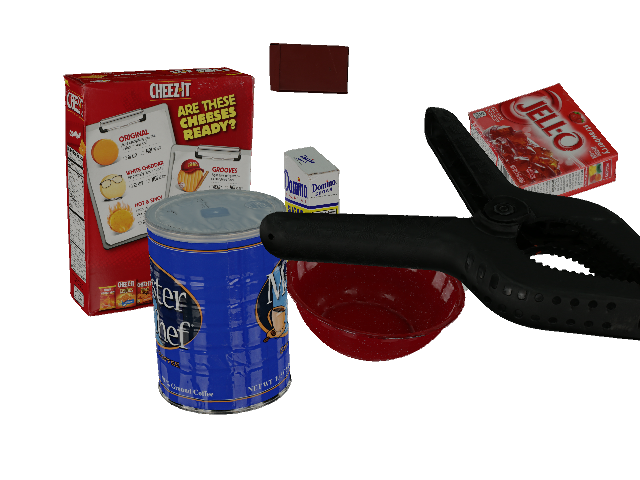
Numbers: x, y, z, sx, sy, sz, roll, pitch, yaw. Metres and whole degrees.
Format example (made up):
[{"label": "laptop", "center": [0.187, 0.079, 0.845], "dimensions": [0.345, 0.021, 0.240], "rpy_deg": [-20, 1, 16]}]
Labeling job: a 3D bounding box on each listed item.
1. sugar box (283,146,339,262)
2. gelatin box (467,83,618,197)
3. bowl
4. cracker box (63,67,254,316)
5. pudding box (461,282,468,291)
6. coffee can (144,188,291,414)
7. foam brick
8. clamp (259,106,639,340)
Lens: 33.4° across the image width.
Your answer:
[{"label": "sugar box", "center": [-0.011, -0.015, 1.288], "dimensions": [0.048, 0.176, 0.093], "rpy_deg": [-12, 25, -18]}, {"label": "gelatin box", "center": [0.154, -0.067, 0.747], "dimensions": [0.073, 0.030, 0.089], "rpy_deg": [-18, 46, -6]}, {"label": "bowl", "center": [0.045, 0.059, 0.951], "dimensions": [0.162, 0.055, 0.162], "rpy_deg": [5, 31, -3]}, {"label": "cracker box", "center": [-0.150, -0.049, 0.993], "dimensions": [0.163, 0.214, 0.072], "rpy_deg": [-8, 20, -29]}, {"label": "pudding box", "center": [0.147, 0.026, 1.156], "dimensions": [0.113, 0.039, 0.090], "rpy_deg": [-25, -25, -45]}, {"label": "coffee can", "center": [-0.075, 0.043, 0.795], "dimensions": [0.103, 0.140, 0.103], "rpy_deg": [-1, 20, 0]}, {"label": "foam brick", "center": [-0.013, -0.185, 1.148], "dimensions": [0.078, 0.051, 0.053], "rpy_deg": [0, 11, -13]}, {"label": "clamp", "center": [0.084, 0.001, 0.557], "dimensions": [0.164, 0.036, 0.210], "rpy_deg": [-31, 46, -33]}]
